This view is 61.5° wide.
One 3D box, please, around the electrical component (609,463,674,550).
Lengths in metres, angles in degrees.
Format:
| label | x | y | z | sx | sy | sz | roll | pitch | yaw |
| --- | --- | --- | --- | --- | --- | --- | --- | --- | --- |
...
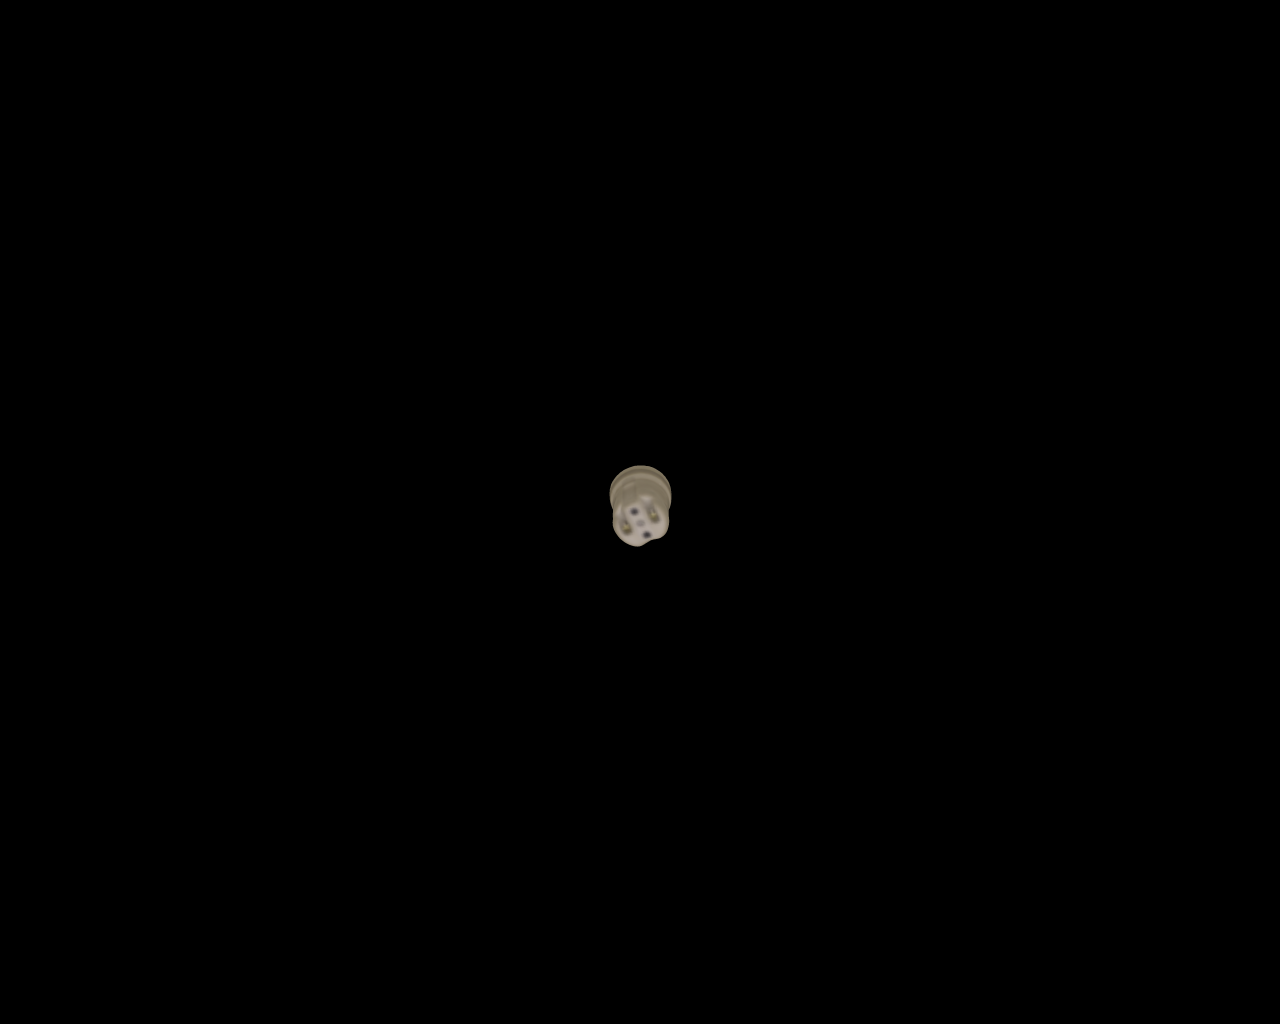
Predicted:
| label | x | y | z | sx | sy | sz | roll | pitch | yaw |
| --- | --- | --- | --- | --- | --- | --- | --- | --- | --- |
| electrical component | 0.001 | -0.003 | 0.650 | 0.040 | 0.040 | 0.046 | 0 | 27 | 0 |
